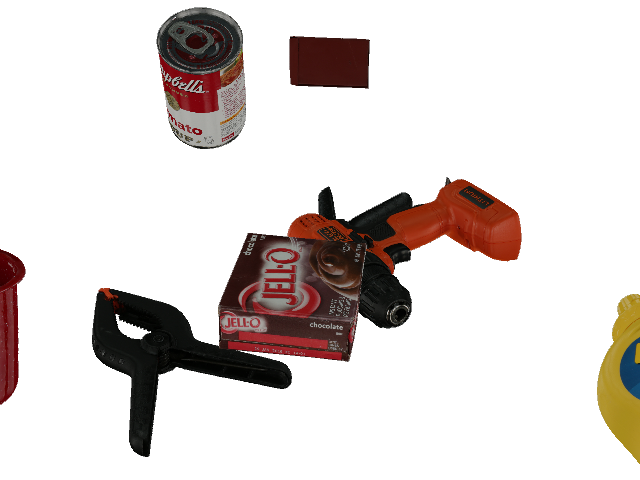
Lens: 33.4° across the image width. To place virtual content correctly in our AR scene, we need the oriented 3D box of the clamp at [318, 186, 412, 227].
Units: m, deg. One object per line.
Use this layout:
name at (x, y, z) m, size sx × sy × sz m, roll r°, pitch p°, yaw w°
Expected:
clamp at (0.031, -0.008, 1.205) m, size 0.120 × 0.039 × 0.171 m, roll -5°, pitch 37°, yaw 28°

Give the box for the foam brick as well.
foam brick at (0.009, -0.187, 1.122) m, size 0.078 × 0.051 × 0.053 m, roll 0°, pitch 11°, yaw -10°

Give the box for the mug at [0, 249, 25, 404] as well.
mug at (-0.233, 0.058, 0.637) m, size 0.093 × 0.081 × 0.117 m, roll 20°, pitch 25°, yaw 35°

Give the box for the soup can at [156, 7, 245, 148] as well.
soup can at (-0.096, -0.132, 0.878) m, size 0.068 × 0.068 × 0.102 m, roll 0°, pitch -31°, yaw -2°

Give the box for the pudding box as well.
pudding box at (-0.017, 0.037, 0.744) m, size 0.090 × 0.039 × 0.113 m, roll 6°, pitch 25°, yaw 5°

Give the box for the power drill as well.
power drill at (0.084, 0.007, 0.962) m, size 0.187 × 0.057 × 0.185 m, roll -15°, pitch 30°, yaw -22°

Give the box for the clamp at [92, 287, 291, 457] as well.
clamp at (-0.138, 0.104, 0.989) m, size 0.164 × 0.036 × 0.210 m, roll -16°, pitch 39°, yaw -30°

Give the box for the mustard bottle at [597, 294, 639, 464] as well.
mustard bottle at (0.207, 0.094, 0.587) m, size 0.096 × 0.058 × 0.191 m, roll -8°, pitch 35°, yaw -5°
